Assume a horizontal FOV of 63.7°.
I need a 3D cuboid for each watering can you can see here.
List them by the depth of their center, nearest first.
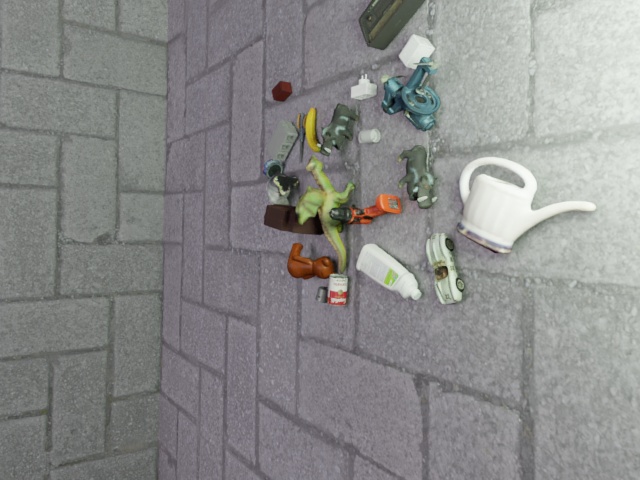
[{"bbox_3d":[0.460,-0.066,1.240,0.352,0.104,0.221,38,120,45],"label":"watering can"}]

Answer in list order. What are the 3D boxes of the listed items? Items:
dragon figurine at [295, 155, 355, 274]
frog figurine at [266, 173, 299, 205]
[{"bbox_3d":[0.005,-0.089,1.770,0.121,0.243,0.413,-9,80,50],"label":"dragon figurine"},{"bbox_3d":[-0.171,-0.194,2.129,0.156,0.122,0.141,-54,15,50],"label":"frog figurine"}]
